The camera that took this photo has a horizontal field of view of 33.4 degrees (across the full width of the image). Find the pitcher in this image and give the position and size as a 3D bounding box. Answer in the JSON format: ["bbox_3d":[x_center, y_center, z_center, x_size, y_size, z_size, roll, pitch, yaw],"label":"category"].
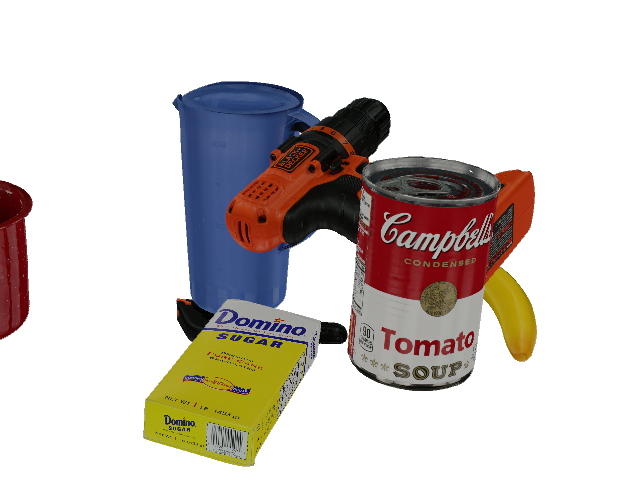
[{"bbox_3d":[-0.078,-0.043,1.153,0.144,0.243,0.149,-5,23,-17],"label":"pitcher"}]

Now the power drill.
[{"bbox_3d":[0.052,-0.035,0.762,0.188,0.057,0.184,17,44,31],"label":"power drill"}]

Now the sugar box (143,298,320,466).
[{"bbox_3d":[-0.069,0.113,0.895,0.093,0.048,0.176,13,30,12],"label":"sugar box"}]

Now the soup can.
[{"bbox_3d":[0.050,0.016,0.539,0.068,0.102,0.068,4,21,-2],"label":"soup can"}]

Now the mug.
[{"bbox_3d":[-0.235,0.017,0.660,0.117,0.081,0.093,-17,32,-37],"label":"mug"}]

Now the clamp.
[{"bbox_3d":[-0.095,0.112,1.256,0.210,0.036,0.164,14,22,27],"label":"clamp"}]

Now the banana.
[{"bbox_3d":[0.175,0.058,1.115,0.069,0.037,0.198,-36,39,-10],"label":"banana"}]
